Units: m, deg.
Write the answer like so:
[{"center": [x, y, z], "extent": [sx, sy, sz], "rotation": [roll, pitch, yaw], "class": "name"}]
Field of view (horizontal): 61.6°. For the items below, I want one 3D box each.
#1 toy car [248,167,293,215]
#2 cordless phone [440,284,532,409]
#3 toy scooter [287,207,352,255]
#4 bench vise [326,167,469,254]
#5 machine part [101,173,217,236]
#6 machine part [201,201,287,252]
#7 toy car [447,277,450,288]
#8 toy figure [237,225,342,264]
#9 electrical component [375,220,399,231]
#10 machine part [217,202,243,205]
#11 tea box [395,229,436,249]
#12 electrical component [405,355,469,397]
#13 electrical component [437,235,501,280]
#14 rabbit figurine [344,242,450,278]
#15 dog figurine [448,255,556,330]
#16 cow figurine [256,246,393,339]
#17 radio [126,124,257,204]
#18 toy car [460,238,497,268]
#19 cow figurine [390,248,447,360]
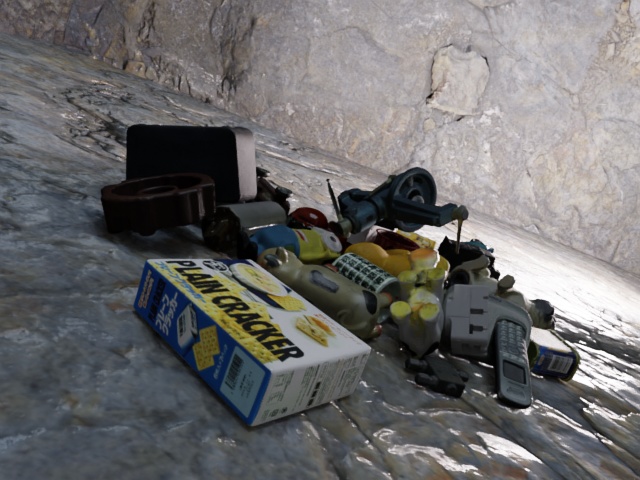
[{"center": [-0.115, -0.090, 1.144], "extent": [0.053, 0.089, 0.202], "rotation": [12, 19, -30], "class": "toy car"}, {"center": [0.237, 0.160, 0.788], "extent": [0.147, 0.088, 0.184], "rotation": [21, 34, 0], "class": "cordless phone"}, {"center": [-0.002, -0.003, 1.012], "extent": [0.184, 0.075, 0.135], "rotation": [34, 15, 21], "class": "toy scooter"}, {"center": [0.147, -0.058, 0.958], "extent": [0.223, 0.128, 0.241], "rotation": [-18, 24, -34], "class": "bench vise"}, {"center": [-0.242, -0.059, 0.814], "extent": [0.179, 0.056, 0.179], "rotation": [-4, 19, 1], "class": "machine part"}, {"center": [-0.125, -0.025, 0.923], "extent": [0.079, 0.079, 0.243], "rotation": [26, 16, 17], "class": "machine part"}, {"center": [0.232, 0.111, 0.976], "extent": [0.073, 0.056, 0.202], "rotation": [5, 19, -31], "class": "toy car"}, {"center": [-0.048, 0.020, 0.865], "extent": [0.180, 0.089, 0.082], "rotation": [-1, 57, -34], "class": "toy figure"}, {"center": [0.135, -0.049, 1.103], "extent": [0.102, 0.045, 0.078], "rotation": [18, 13, 0], "class": "electrical component"}, {"center": [-0.199, -0.073, 1.023], "extent": [0.084, 0.039, 0.139], "rotation": [-29, 41, -29], "class": "machine part"}, {"center": [0.197, 0.029, 1.188], "extent": [0.098, 0.068, 0.169], "rotation": [24, 16, 13], "class": "tea box"}, {"center": [0.159, 0.178, 0.699], "extent": [0.094, 0.021, 0.063], "rotation": [17, 16, -18], "class": "electrical component"}, {"center": [0.298, 0.065, 1.107], "extent": [0.134, 0.114, 0.058], "rotation": [20, 17, 0], "class": "electrical component"}, {"center": [0.126, 0.051, 0.917], "extent": [0.173, 0.121, 0.162], "rotation": [22, 10, 13], "class": "rabbit figurine"}, {"center": [0.350, 0.122, 1.051], "extent": [0.190, 0.121, 0.173], "rotation": [27, 13, -37], "class": "dog figurine"}, {"center": [-0.009, 0.071, 0.739], "extent": [0.195, 0.085, 0.127], "rotation": [28, 10, 23], "class": "cow figurine"}, {"center": [-0.230, -0.137, 0.951], "extent": [0.230, 0.131, 0.073], "rotation": [5, 12, 17], "class": "radio"}, {"center": [0.334, 0.057, 1.188], "extent": [0.161, 0.109, 0.103], "rotation": [8, 15, -37], "class": "toy car"}, {"center": [0.151, 0.088, 0.777], "extent": [0.068, 0.098, 0.167], "rotation": [-2, 34, 21], "class": "cow figurine"}]
